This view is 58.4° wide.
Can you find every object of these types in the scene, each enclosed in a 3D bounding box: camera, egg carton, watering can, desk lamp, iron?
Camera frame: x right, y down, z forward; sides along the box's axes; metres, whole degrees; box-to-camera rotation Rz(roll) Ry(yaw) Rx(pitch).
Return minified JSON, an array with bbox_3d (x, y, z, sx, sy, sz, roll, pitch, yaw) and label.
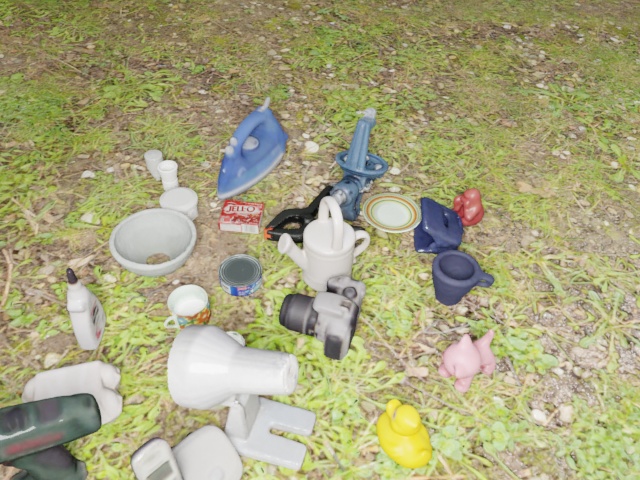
[{"bbox_3d":[0.004,0.123,1.036,0.136,0.101,0.143,14,46,10],"label":"camera"},{"bbox_3d":[-0.389,0.253,0.903,0.150,0.069,0.107,-11,47,-14],"label":"egg carton"},{"bbox_3d":[0.011,0.005,1.087,0.173,0.194,0.100,-27,53,-27],"label":"watering can"},{"bbox_3d":[-0.109,0.225,0.848,0.203,0.214,0.118,12,46,8],"label":"desk lamp"},{"bbox_3d":[-0.171,-0.219,1.335,0.118,0.141,0.259,19,47,15],"label":"iron"}]

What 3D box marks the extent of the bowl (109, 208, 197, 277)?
[{"bbox_3d":[-0.326,0.017,1.137,0.167,0.075,0.167,2,45,-2],"label":"bowl"}]

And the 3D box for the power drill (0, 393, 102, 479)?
[{"bbox_3d":[-0.402,0.293,0.765,0.230,0.208,0.075,-19,49,-21],"label":"power drill"}]

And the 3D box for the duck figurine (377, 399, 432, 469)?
[{"bbox_3d":[0.134,0.294,0.886,0.078,0.086,0.104,-22,51,-24],"label":"duck figurine"}]

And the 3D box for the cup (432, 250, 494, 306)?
[{"bbox_3d":[0.267,0.084,1.097,0.117,0.095,0.092,15,46,11],"label":"cup"}]

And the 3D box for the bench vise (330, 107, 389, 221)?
[{"bbox_3d":[0.089,-0.160,1.238,0.121,0.220,0.207,7,45,3],"label":"bench vise"}]

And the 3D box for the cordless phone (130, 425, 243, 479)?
[{"bbox_3d":[-0.184,0.307,0.782,0.094,0.185,0.148,33,52,26],"label":"cordless phone"}]

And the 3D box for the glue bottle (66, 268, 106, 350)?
[{"bbox_3d":[-0.403,0.109,0.972,0.037,0.173,0.078,-2,45,-6],"label":"glue bottle"}]

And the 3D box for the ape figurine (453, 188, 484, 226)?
[{"bbox_3d":[0.328,-0.077,1.263,0.076,0.092,0.078,9,45,5],"label":"ape figurine"}]

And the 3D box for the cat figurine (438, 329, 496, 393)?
[{"bbox_3d":[0.252,0.196,0.969,0.128,0.118,0.067,-29,54,-28],"label":"cat figurine"}]

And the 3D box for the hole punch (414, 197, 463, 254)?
[{"bbox_3d":[0.254,-0.031,1.213,0.101,0.091,0.108,5,45,1],"label":"hole punch"}]
